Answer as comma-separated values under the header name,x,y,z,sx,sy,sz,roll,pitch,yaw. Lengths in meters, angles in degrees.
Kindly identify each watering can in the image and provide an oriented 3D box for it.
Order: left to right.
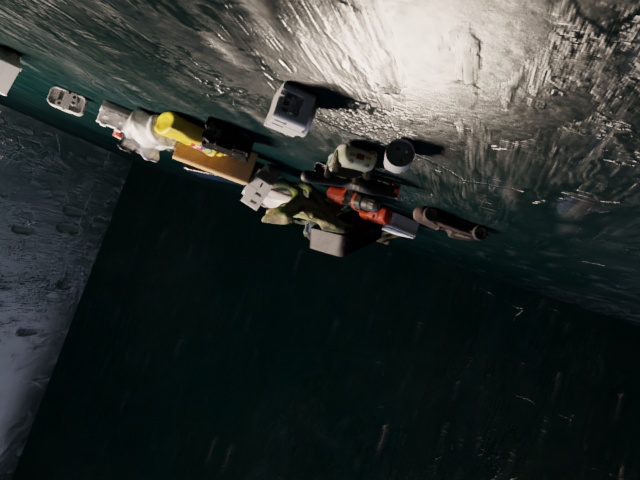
name,x,y,z,sx,sy,sz,roll,pitch,yaw
watering can,-0.077,-0.139,1.812,0.225,0.104,0.347,15,4,35

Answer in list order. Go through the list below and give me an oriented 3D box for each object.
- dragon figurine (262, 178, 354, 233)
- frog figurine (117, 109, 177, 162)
name,x,y,z,sx,sy,sz,roll,pitch,yaw
dragon figurine,0.005,-0.076,1.509,0.410,0.120,0.247,1,30,-35
frog figurine,-0.430,-0.287,1.336,0.136,0.126,0.157,40,-51,-23
